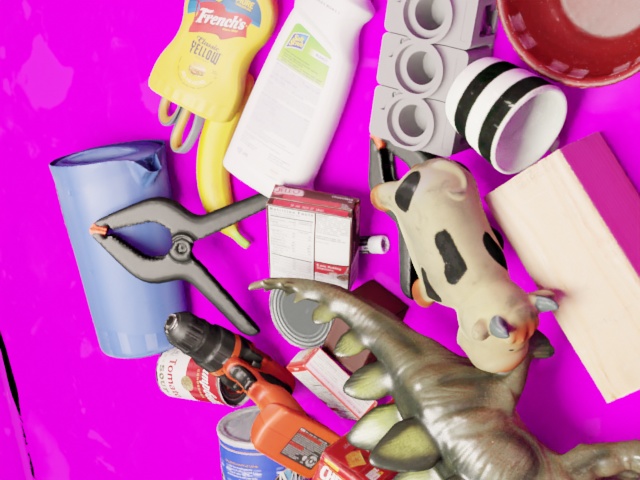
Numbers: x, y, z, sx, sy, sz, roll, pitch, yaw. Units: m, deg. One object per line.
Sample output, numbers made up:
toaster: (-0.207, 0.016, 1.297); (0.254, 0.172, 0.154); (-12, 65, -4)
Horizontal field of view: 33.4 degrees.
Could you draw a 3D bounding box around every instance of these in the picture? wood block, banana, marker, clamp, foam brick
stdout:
wood block: (0.245, 0.021, 0.926); (0.090, 0.090, 0.206); (-35, 83, 39)
banana: (-0.104, -0.090, 1.180); (0.070, 0.037, 0.198); (7, 110, 15)
marker: (0.018, 0.006, 1.129); (0.121, 0.020, 0.020); (-2, 103, 36)
clamp: (-0.144, 0.017, 1.158); (0.210, 0.036, 0.164); (5, 96, -3)
foam brick: (0.047, 0.092, 1.113); (0.053, 0.051, 0.078); (35, 122, 22)
clamp: (0.092, -0.028, 1.052); (0.120, 0.039, 0.171); (-41, 74, 26)

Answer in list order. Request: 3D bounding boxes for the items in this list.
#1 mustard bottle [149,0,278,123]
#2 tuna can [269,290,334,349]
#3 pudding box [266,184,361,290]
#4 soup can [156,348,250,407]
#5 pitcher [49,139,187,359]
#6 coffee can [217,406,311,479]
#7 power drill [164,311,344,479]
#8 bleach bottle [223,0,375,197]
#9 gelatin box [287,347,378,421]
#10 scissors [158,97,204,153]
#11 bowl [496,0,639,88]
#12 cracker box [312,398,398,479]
mustard bottle: (-0.097, -0.224, 1.100); (0.096, 0.058, 0.192); (28, 102, 8)
tuna can: (-0.011, 0.073, 1.161); (0.086, 0.033, 0.086); (11, 110, 33)
pudding box: (-0.007, 0.001, 1.087); (0.090, 0.039, 0.113); (11, 131, 12)
soup can: (-0.134, 0.157, 1.254); (0.102, 0.068, 0.068); (2, 105, 36)
pitcher: (-0.232, 0.008, 1.248); (0.145, 0.149, 0.243); (-9, 105, -2)
coffee can: (-0.061, 0.272, 1.214); (0.103, 0.102, 0.140); (7, 108, 34)
power drill: (-0.068, 0.156, 1.113); (0.057, 0.184, 0.188); (-51, 37, 5)
bleach bottle: (-0.006, -0.161, 1.068); (0.102, 0.068, 0.251); (32, 117, 9)
gelatin box: (0.013, 0.154, 1.135); (0.089, 0.030, 0.073); (43, 164, -5)
scissors: (-0.133, -0.195, 1.174); (0.096, 0.016, 0.202); (32, 106, 49)
bowl: (0.231, -0.210, 0.887); (0.162, 0.055, 0.162); (11, 110, 33)
cracker box: (0.036, 0.280, 1.109); (0.072, 0.163, 0.214); (32, 121, 22)
